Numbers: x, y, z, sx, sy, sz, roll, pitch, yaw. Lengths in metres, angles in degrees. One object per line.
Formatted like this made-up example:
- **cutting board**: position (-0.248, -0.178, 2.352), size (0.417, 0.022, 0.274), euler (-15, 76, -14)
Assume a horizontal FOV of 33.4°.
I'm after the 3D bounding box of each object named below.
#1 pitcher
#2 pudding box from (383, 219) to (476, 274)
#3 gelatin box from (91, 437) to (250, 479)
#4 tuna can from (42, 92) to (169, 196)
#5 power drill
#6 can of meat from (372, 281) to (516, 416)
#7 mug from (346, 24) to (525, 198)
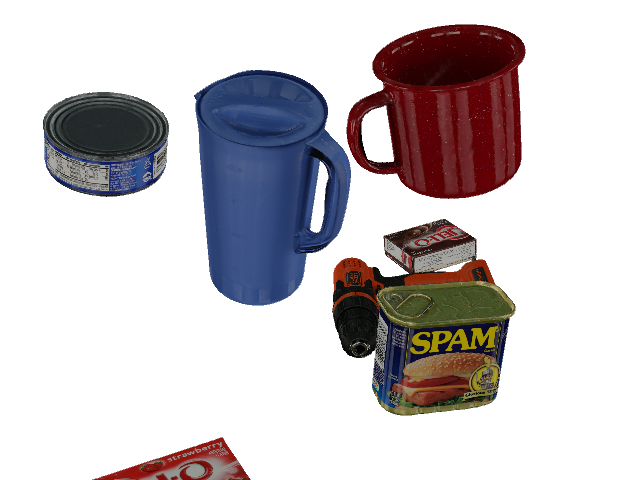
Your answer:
- **pitcher**: position (-0.057, -0.044, 1.134), size (0.145, 0.243, 0.149), euler (-5, 43, -11)
- **pudding box**: position (0.165, 0.010, 1.605), size (0.113, 0.039, 0.090), euler (-18, 27, -20)
- **gelatin box**: position (-0.080, 0.147, 0.574), size (0.089, 0.030, 0.073), euler (-14, 27, -21)
- **tuna can**: position (-0.149, -0.067, 0.744), size (0.086, 0.034, 0.086), euler (6, 37, -5)
- **power drill**: position (0.107, 0.073, 1.219), size (0.187, 0.057, 0.184), euler (-1, 28, -1)
- **can of meat**: position (0.091, 0.082, 0.816), size (0.102, 0.084, 0.057), euler (-3, 26, -15)
- **mug**: position (0.072, -0.076, 0.667), size (0.117, 0.081, 0.093), euler (-19, 34, -13)
